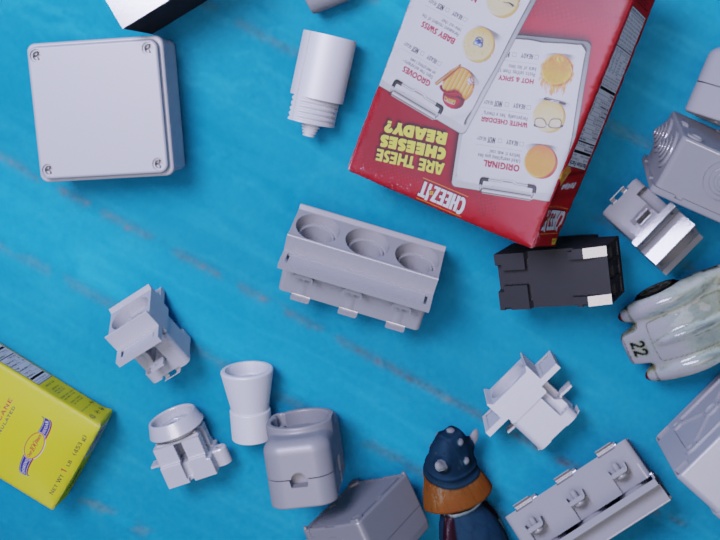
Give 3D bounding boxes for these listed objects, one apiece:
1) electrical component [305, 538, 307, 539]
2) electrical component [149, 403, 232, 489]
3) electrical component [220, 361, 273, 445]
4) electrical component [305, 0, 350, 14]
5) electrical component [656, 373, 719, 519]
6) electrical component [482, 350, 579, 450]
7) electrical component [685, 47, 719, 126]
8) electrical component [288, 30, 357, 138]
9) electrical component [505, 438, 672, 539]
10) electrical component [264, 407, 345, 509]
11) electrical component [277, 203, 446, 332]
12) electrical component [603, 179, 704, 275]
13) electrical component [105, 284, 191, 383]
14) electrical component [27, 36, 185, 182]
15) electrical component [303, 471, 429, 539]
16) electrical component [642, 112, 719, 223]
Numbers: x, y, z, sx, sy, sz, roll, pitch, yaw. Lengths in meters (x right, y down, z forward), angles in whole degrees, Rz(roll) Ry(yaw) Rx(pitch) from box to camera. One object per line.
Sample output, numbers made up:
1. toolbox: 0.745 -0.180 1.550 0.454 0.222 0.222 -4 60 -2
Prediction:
1. electrical component: -0.041 0.252 0.912 0.035 0.061 0.035 1 100 4
2. electrical component: -0.149 0.147 0.912 0.066 0.048 0.055 -19 105 7
3. electrical component: -0.093 0.114 0.904 0.044 0.044 0.065 -2 104 5
4. electrical component: -0.015 -0.230 0.840 0.078 0.040 0.040 -20 97 7
5. electrical component: 0.295 0.127 0.842 0.056 0.108 0.108 42 100 -1
6. electrical component: 0.141 0.110 0.885 0.064 0.042 0.081 43 100 -5
7. electrical component: 0.302 -0.130 0.805 0.054 0.095 0.059 11 104 -43
8. electrical component: -0.032 -0.146 0.854 0.043 0.043 0.081 13 100 2
9. electrical component: 0.186 0.194 0.883 0.121 0.079 0.063 -36 73 9
10. electrical component: -0.045 0.149 0.878 0.054 0.095 0.059 -7 99 5
11. electrical component: 0.000 0.000 0.862 0.121 0.078 0.063 17 129 1
12. electrical component: 0.227 -0.035 0.838 0.042 0.081 0.064 -48 65 9
13. electrical component: -0.173 0.055 0.887 0.042 0.081 0.063 -31 119 9
14. electrical component: -0.202 -0.129 0.863 0.109 0.056 0.108 -3 99 5
15. electrical component: 0.011 0.212 0.890 0.062 0.096 0.061 -19 99 37
16. electrical component: 0.268 -0.075 0.816 0.100 0.099 0.048 24 114 0
